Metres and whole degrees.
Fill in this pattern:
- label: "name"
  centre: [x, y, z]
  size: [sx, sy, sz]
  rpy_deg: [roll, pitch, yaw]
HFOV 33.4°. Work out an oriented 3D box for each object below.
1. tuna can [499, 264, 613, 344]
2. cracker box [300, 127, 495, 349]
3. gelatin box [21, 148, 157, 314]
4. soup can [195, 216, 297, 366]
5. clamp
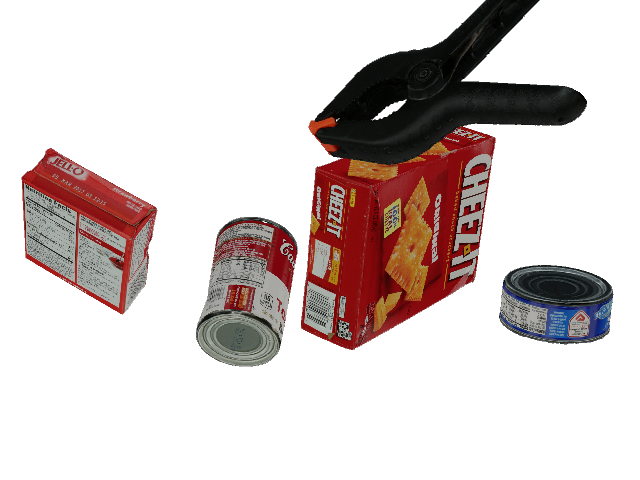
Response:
- label: "tuna can"
  centre: [0.184, 0.048, 0.834]
  size: [0.086, 0.034, 0.086]
  rpy_deg: [1, 19, -1]
- label: "cracker box"
  centre: [0.078, -0.010, 1.015]
  size: [0.072, 0.164, 0.213]
  rpy_deg: [23, 29, 33]
- label: "gelatin box"
  centre: [-0.137, -0.004, 0.631]
  size: [0.073, 0.030, 0.089]
  rpy_deg: [29, -36, 6]
- label: "soup can"
  centre: [-0.058, 0.040, 0.849]
  size: [0.068, 0.102, 0.068]
  rpy_deg: [5, -43, 4]
- label: "clamp"
  centre: [0.077, -0.087, 0.650]
  size: [0.172, 0.120, 0.039]
  rpy_deg: [-30, -48, 15]
